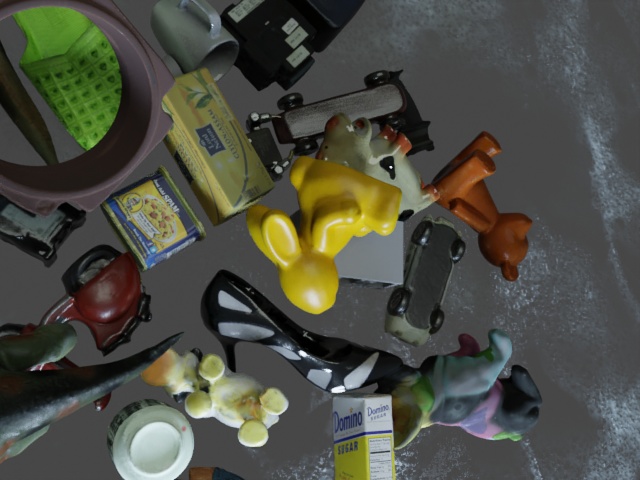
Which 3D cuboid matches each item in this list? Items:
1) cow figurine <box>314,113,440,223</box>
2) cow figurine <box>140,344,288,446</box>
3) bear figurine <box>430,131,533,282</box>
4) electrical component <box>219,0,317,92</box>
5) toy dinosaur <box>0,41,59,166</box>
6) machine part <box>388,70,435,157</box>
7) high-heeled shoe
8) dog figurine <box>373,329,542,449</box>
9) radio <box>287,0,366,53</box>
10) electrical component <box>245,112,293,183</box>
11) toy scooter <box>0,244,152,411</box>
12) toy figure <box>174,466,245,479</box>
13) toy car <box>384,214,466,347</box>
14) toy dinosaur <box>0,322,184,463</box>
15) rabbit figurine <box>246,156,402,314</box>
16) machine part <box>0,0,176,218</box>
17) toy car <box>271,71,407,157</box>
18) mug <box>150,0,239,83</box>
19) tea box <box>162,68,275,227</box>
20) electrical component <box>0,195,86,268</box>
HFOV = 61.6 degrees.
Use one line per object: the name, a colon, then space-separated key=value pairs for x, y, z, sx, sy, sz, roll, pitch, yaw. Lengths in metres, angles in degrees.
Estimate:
cow figurine: x=0.069 y=-0.096 z=0.744 sx=0.127 sy=0.086 sz=0.194 roll=-41 pitch=124 yaw=-1
cow figurine: x=-0.122 y=0.170 z=0.620 sx=0.167 sy=0.098 sz=0.068 roll=27 pitch=76 yaw=3
bear figurine: x=0.265 y=-0.045 z=0.818 sx=0.196 sy=0.132 sz=0.120 roll=44 pitch=38 yaw=-1
electrical component: x=-0.073 y=-0.282 z=0.765 sx=0.134 sy=0.058 sz=0.115 roll=46 pitch=66 yaw=-8
toy dinosaur: x=-0.391 y=-0.247 z=0.534 sx=0.105 sy=0.199 sz=0.471 roll=-36 pitch=100 yaw=-26
machine part: x=0.128 y=-0.197 z=0.840 sx=0.084 sy=0.039 sz=0.139 roll=-20 pitch=86 yaw=-30
high-heeled shoe: x=-0.017 y=0.102 z=0.650 sx=0.249 sy=0.086 sz=0.145 roll=0 pitch=111 yaw=-7
dog figurine: x=0.172 y=0.225 z=0.723 sx=0.219 sy=0.108 sz=0.191 roll=-31 pitch=93 yaw=-23
radio: x=-0.037 y=-0.410 z=0.805 sx=0.229 sy=0.073 sz=0.131 roll=43 pitch=64 yaw=-10
electrical component: x=-0.082 y=-0.126 z=0.728 sx=0.078 sy=0.045 sz=0.102 roll=-15 pitch=84 yaw=-28
toy scooter: x=-0.249 y=0.102 z=0.581 sx=0.135 sy=0.075 sz=0.184 roll=45 pitch=67 yaw=-7
toy figure: x=-0.154 y=0.281 z=0.585 sx=0.154 sy=0.064 sz=0.058 roll=-7 pitch=65 yaw=-25
toy car: x=0.153 y=0.055 z=0.783 sx=0.073 sy=0.056 sz=0.202 roll=27 pitch=66 yaw=-9
toy dinosaur: x=-0.324 y=0.160 z=0.437 sx=0.405 sy=0.192 sz=0.131 roll=-24 pitch=100 yaw=2
rabbit figurine: x=-0.001 y=-0.002 z=0.627 sx=0.162 sy=0.122 sz=0.173 roll=18 pitch=90 yaw=-26
machine part: x=-0.256 y=-0.138 z=0.513 sx=0.201 sy=0.087 sz=0.201 roll=-49 pitch=138 yaw=-9
toy car: x=0.029 y=-0.181 z=0.778 sx=0.202 sy=0.053 sz=0.089 roll=-19 pitch=90 yaw=-11
mug: x=-0.169 y=-0.269 z=0.696 sx=0.107 sy=0.109 sz=0.081 roll=44 pitch=63 yaw=6
tea box: x=-0.137 y=-0.112 z=0.670 sx=0.068 sy=0.098 sz=0.169 roll=-32 pitch=90 yaw=-28
electrical component: x=-0.331 y=-0.031 z=0.593 sx=0.119 sy=0.048 sz=0.075 roll=31 pitch=66 yaw=-14
